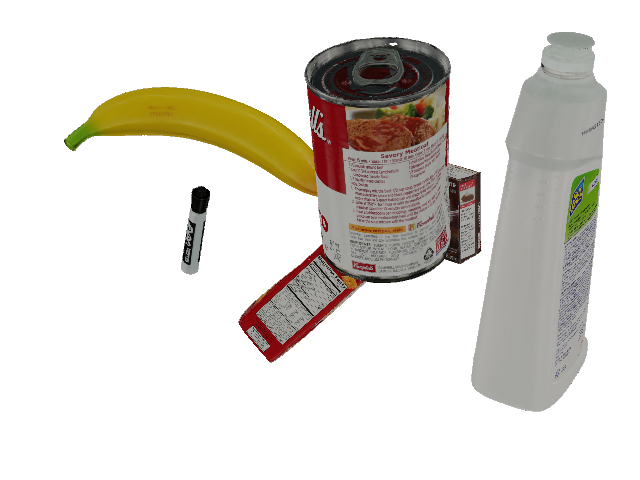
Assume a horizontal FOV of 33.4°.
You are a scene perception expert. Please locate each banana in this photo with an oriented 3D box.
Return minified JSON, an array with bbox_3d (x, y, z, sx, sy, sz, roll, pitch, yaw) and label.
[{"bbox_3d":[-0.085,-0.078,0.792,0.198,0.069,0.037,10,-19,4],"label":"banana"}]

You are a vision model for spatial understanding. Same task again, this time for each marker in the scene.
[{"bbox_3d":[-0.130,-0.011,1.108,0.020,0.020,0.121,0,-42,-15],"label":"marker"}]

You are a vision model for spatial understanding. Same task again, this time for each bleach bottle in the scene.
[{"bbox_3d":[0.150,-0.014,0.701,0.068,0.251,0.102,17,33,25],"label":"bleach bottle"}]

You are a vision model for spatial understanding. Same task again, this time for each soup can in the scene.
[{"bbox_3d":[0.030,-0.039,0.522,0.068,0.102,0.068,-4,35,3],"label":"soup can"}]

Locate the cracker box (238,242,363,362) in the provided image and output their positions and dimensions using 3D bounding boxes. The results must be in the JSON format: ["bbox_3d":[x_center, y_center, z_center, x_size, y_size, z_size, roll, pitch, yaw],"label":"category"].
[{"bbox_3d":[0.019,0.033,1.260,0.214,0.072,0.164,-44,-4,30],"label":"cracker box"}]

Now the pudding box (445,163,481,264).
[{"bbox_3d":[0.110,-0.036,1.080,0.039,0.090,0.114,-24,30,-38],"label":"pudding box"}]
